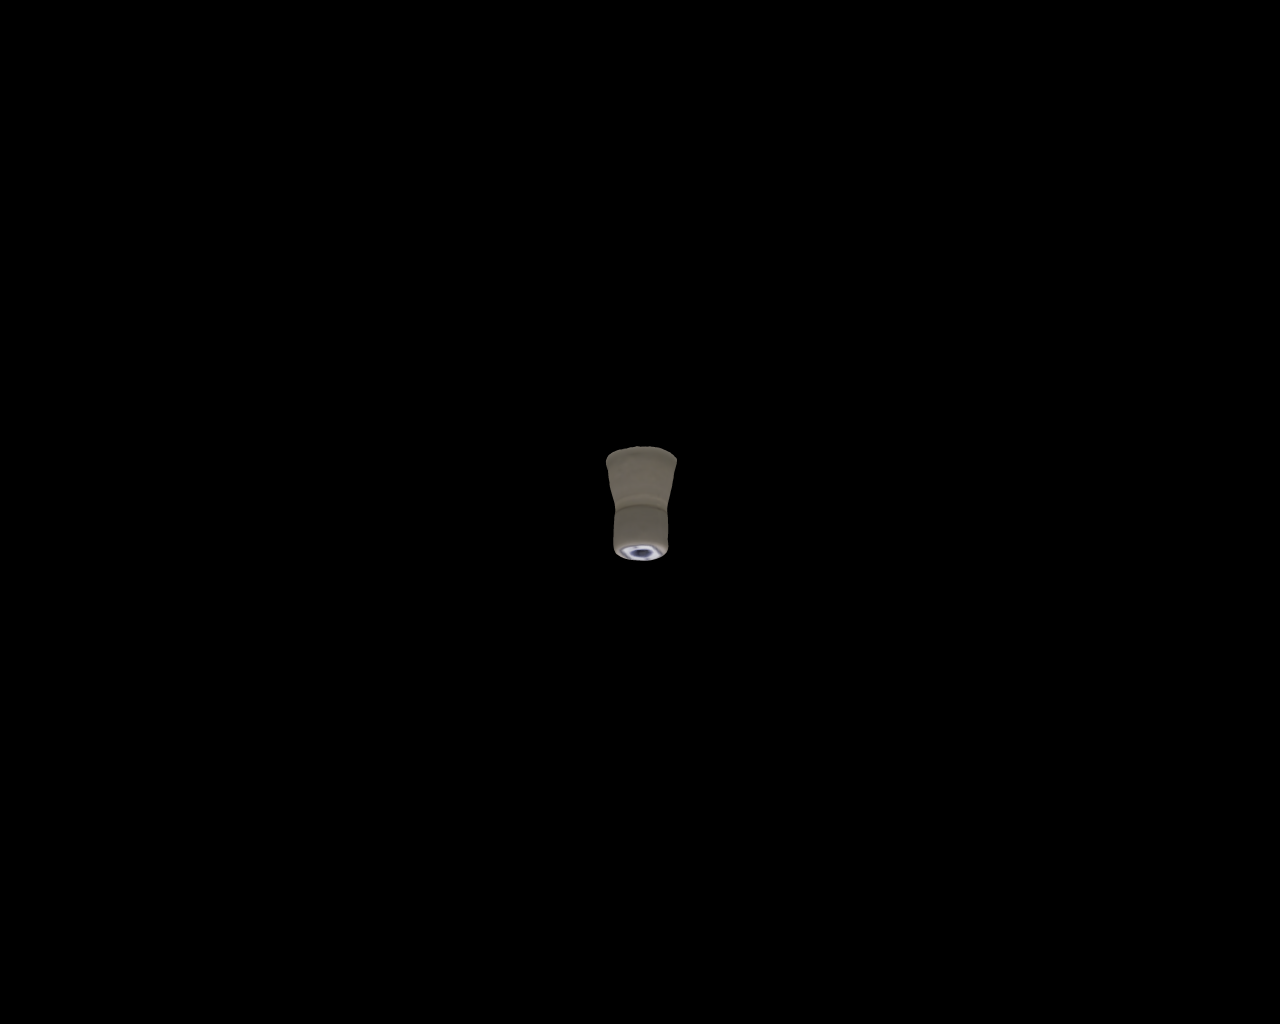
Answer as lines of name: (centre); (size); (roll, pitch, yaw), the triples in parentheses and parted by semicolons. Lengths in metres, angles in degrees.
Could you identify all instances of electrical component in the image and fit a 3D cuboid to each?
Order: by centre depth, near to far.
electrical component: (0.001, -0.003, 0.650); (0.044, 0.065, 0.044); (0, -22, 0)
